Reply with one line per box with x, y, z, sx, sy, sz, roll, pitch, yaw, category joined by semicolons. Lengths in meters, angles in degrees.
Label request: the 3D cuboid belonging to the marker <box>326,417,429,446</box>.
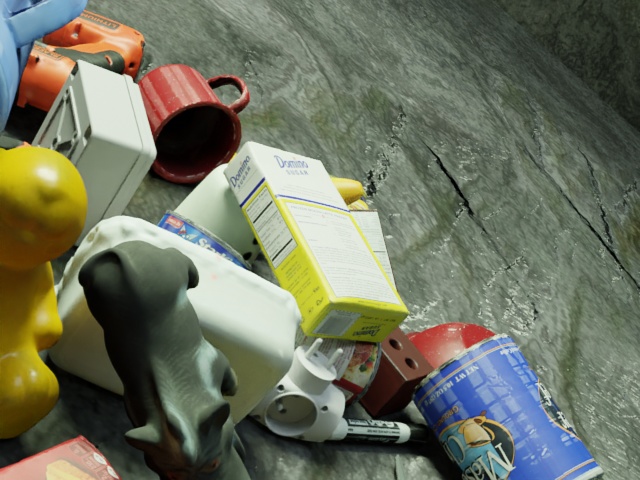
0.048;0.159;0.886;0.120;0.020;0.020;13;35;-42;marker

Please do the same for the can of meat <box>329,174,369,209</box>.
0.010;-0.019;1.089;0.102;0.058;0.084;21;33;-32;can of meat

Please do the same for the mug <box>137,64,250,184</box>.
-0.123;-0.121;1.022;0.081;0.117;0.093;55;-3;41;mug

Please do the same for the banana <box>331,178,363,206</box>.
-0.053;-0.063;1.041;0.198;0.070;0.037;28;7;23;banana

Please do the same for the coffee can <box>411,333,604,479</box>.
0.157;0.165;0.904;0.102;0.103;0.140;-1;53;-54;coffee can

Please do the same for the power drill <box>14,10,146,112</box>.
-0.252;-0.169;0.970;0.184;0.057;0.187;24;24;2;power drill

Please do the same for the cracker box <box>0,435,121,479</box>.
-0.146;0.197;0.500;0.164;0.072;0.213;46;27;16;cracker box

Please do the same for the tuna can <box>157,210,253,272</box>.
-0.099;0.014;0.866;0.086;0.033;0.086;33;-11;7;tuna can

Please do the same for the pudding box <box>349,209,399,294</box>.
0.025;0.027;0.996;0.089;0.039;0.113;0;73;-44;pudding box

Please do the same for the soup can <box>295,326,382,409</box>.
-0.010;0.087;0.871;0.102;0.069;0.068;28;27;-21;soup can

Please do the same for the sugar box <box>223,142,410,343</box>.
-0.006;0.001;0.876;0.093;0.048;0.176;12;38;-45;sugar box

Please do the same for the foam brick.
0.052;0.108;0.938;0.078;0.051;0.052;50;27;21;foam brick

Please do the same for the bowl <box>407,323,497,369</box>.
0.155;0.132;1.033;0.162;0.055;0.162;30;26;-17;bowl

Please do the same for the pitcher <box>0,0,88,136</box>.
-0.238;-0.125;0.674;0.144;0.149;0.243;25;14;-22;pitcher

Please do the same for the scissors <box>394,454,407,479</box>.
0.058;0.230;0.784;0.096;0.016;0.202;21;30;-35;scissors

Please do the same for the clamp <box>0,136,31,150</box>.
-0.264;-0.047;0.782;0.120;0.039;0.171;49;17;-17;clamp
